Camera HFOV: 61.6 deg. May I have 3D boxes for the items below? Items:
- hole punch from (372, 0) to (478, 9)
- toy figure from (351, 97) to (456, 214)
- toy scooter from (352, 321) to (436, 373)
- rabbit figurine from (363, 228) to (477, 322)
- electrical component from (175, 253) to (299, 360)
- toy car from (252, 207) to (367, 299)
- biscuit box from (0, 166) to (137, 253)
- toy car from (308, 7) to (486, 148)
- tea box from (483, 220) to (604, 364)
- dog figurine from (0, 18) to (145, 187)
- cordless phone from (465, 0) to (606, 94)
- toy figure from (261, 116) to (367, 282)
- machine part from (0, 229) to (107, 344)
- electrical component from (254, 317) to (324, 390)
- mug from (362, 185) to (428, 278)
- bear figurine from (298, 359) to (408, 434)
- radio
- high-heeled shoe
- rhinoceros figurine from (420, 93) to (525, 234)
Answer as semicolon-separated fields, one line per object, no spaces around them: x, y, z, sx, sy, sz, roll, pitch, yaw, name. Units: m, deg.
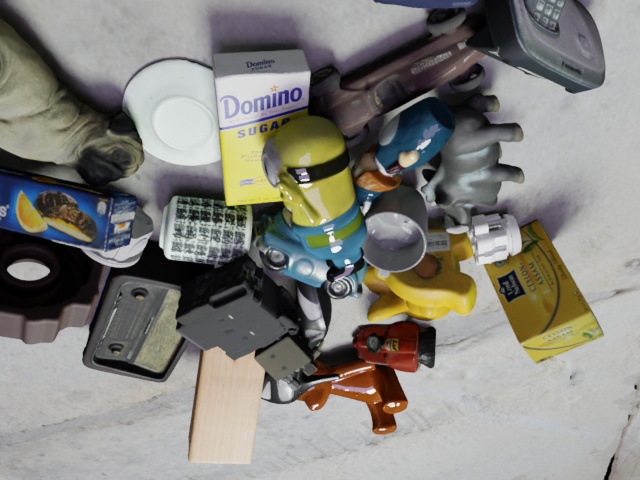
0.099;-0.252;0.460;0.142;0.092;0.115;-3;137;-11;hole punch
0.078;-0.089;0.580;0.058;0.064;0.154;52;133;4;toy figure
0.113;0.164;0.843;0.135;0.075;0.183;4;169;11;toy scooter
0.142;0.072;0.758;0.162;0.122;0.173;-14;152;10;rabbit figurine
-0.109;0.090;0.667;0.134;0.058;0.114;-27;128;22;electrical component
-0.001;-0.002;0.678;0.161;0.109;0.103;25;109;-19;toy car
-0.306;-0.039;0.575;0.203;0.063;0.059;12;98;4;biscuit box
0.082;-0.166;0.563;0.202;0.053;0.089;-22;129;15;toy car
0.294;0.067;0.729;0.098;0.170;0.068;-31;131;18;tea box
-0.265;-0.141;0.521;0.190;0.121;0.172;0;138;-27;dog figurine
0.232;-0.241;0.492;0.146;0.089;0.184;6;114;-35;cordless phone
0.003;-0.044;0.566;0.089;0.082;0.180;-34;120;-11;toy figure
-0.337;0.038;0.619;0.179;0.179;0.056;15;131;-21;machine part
-0.043;0.149;0.736;0.078;0.045;0.102;-40;108;19;electrical component
0.095;-0.013;0.661;0.081;0.107;0.109;10;126;12;mug
0.031;0.253;0.901;0.196;0.132;0.120;-1;134;-15;bear figurine
-0.245;0.105;0.758;0.131;0.073;0.229;17;128;-22;radio
-0.053;0.140;0.803;0.145;0.086;0.248;-7;113;8;high-heeled shoe
0.173;-0.078;0.628;0.112;0.073;0.190;-21;143;-2;rhinoceros figurine
